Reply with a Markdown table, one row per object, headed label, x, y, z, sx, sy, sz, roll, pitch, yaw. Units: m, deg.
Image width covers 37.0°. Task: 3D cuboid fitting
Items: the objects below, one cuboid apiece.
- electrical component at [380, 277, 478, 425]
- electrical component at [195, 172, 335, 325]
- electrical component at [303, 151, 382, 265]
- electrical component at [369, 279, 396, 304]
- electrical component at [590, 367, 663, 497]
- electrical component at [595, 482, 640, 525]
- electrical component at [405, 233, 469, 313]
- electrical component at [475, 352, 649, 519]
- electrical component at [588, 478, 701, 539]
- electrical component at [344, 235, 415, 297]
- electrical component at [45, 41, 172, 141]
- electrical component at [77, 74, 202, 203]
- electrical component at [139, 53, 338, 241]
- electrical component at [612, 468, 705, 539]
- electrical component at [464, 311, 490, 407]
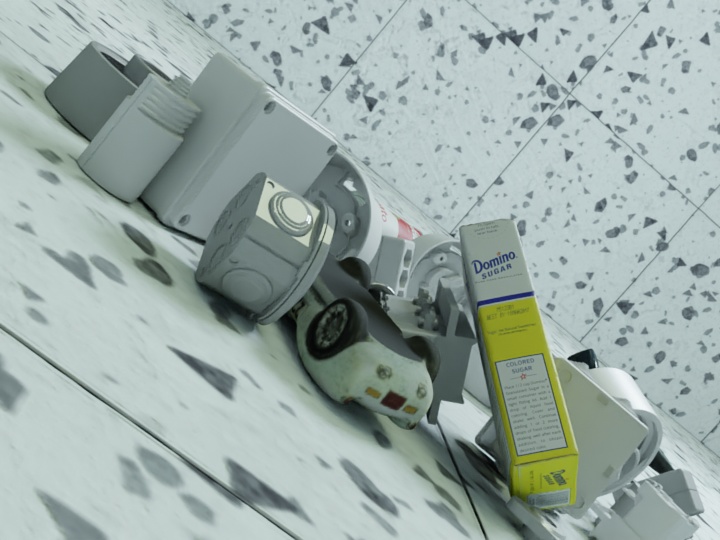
| label | x | y | z | sx | sy | sz | roll | pitch | yaw |
| --- | --- | --- | --- | --- | --- | --- | --- | --- | --- |
| electrical component | 0.042 | 0.051 | 0.760 | 0.063 | 0.078 | 0.121 | 11 | 9 | -1 |
| electrical component | -0.055 | -0.013 | 0.625 | 0.051 | 0.080 | 0.080 | 32 | 10 | -21 |
| electrical component | -0.033 | -0.037 | 0.803 | 0.099 | 0.099 | 0.064 | 43 | 2 | 21 |
| electrical component | -0.003 | 0.020 | 0.846 | 0.044 | 0.044 | 0.065 | 36 | 4 | -30 |
| electrical component | 0.198 | 0.141 | 0.888 | 0.108 | 0.108 | 0.060 | 34 | 15 | -39 |
| electrical component | 0.219 | 0.199 | 0.865 | 0.040 | 0.046 | 0.040 | 39 | 7 | -6 |
| electrical component | 0.079 | 0.013 | 1.087 | 0.099 | 0.099 | 0.064 | 37 | 2 | -26 |
| electrical component | 0.146 | 0.119 | 0.778 | 0.100 | 0.099 | 0.048 | 40 | -5 | -2 |
| electrical component | 0.213 | 0.194 | 0.799 | 0.042 | 0.063 | 0.081 | 31 | 12 | -49 |
| electrical component | 0.000 | 0.000 | 0.909 | 0.077 | 0.065 | 0.047 | 12 | 1 | 13 |
| electrical component | -0.164 | -0.120 | 0.777 | 0.108 | 0.060 | 0.108 | 39 | 8 | -6 |
| electrical component | -0.132 | -0.086 | 0.661 | 0.043 | 0.081 | 0.043 | 39 | 7 | -6 |
| electrical component | -0.084 | -0.073 | 0.722 | 0.056 | 0.108 | 0.109 | 41 | 7 | 26 |
| electrical component | 0.269 | 0.221 | 0.946 | 0.047 | 0.066 | 0.076 | 27 | 44 | -61 |
| electrical component | 0.119 | 0.087 | 0.991 | 0.089 | 0.055 | 0.050 | 41 | 7 | 0 |
